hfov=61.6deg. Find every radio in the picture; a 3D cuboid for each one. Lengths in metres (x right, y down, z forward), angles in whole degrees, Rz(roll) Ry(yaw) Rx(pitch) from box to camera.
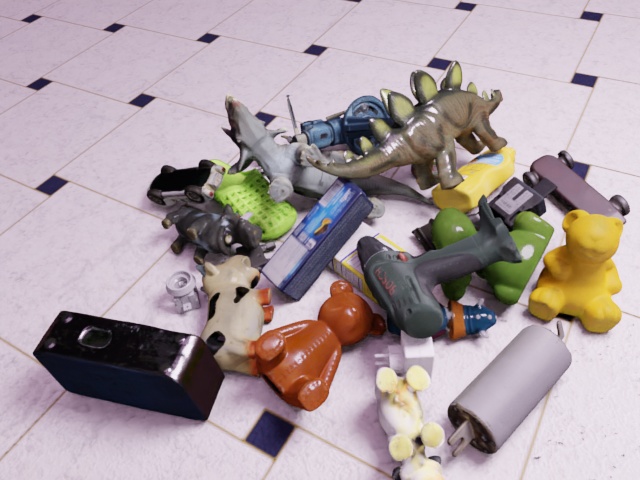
[{"bbox_3d":[-0.258,0.170,0.733,0.230,0.131,0.073,6,50,13],"label":"radio"}]

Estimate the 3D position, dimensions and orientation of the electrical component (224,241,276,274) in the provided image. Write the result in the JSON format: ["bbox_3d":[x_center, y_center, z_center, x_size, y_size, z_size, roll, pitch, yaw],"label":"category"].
[{"bbox_3d":[-0.115,0.034,0.922,0.094,0.021,0.063,-19,48,-12],"label":"electrical component"}]

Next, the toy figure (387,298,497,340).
[{"bbox_3d":[0.177,0.114,0.787,0.155,0.064,0.058,1,9,1],"label":"toy figure"}]

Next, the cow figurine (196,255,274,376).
[{"bbox_3d":[-0.137,0.105,0.819,0.127,0.085,0.195,4,48,2],"label":"cow figurine"}]

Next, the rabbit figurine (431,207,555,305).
[{"bbox_3d":[0.244,0.022,0.833,0.170,0.121,0.159,29,73,22],"label":"rabbit figurine"}]

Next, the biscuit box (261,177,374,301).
[{"bbox_3d":[-0.002,-0.003,0.858,0.202,0.062,0.059,-50,54,-1],"label":"biscuit box"}]

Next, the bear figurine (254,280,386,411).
[{"bbox_3d":[0.009,0.136,0.744,0.196,0.132,0.120,-37,81,-21],"label":"bear figurine"}]

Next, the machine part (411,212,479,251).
[{"bbox_3d":[0.232,-0.015,0.918,0.139,0.039,0.084,-17,42,-8],"label":"machine part"}]

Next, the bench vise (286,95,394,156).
[{"bbox_3d":[0.069,-0.216,1.040,0.223,0.128,0.241,-6,11,-32],"label":"bench vise"}]

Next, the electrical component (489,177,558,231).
[{"bbox_3d":[0.351,-0.069,0.922,0.119,0.047,0.075,-38,51,5],"label":"electrical component"}]

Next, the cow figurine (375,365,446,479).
[{"bbox_3d":[0.109,0.244,0.660,0.068,0.098,0.167,-8,65,-7],"label":"cow figurine"}]

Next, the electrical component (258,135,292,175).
[{"bbox_3d":[-0.088,-0.175,1.100,0.102,0.045,0.078,-13,45,-6],"label":"electrical component"}]

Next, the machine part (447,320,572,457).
[{"bbox_3d":[0.247,0.189,0.695,0.243,0.079,0.079,-36,53,-26],"label":"machine part"}]

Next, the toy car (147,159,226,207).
[{"bbox_3d":[-0.251,-0.102,1.001,0.202,0.056,0.073,0,59,38],"label":"toy car"}]

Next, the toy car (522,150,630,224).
[{"bbox_3d":[0.446,-0.079,0.942,0.089,0.053,0.202,-31,50,-1],"label":"toy car"}]

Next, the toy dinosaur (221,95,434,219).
[{"bbox_3d":[-0.003,-0.122,0.969,0.404,0.131,0.192,17,14,-29],"label":"toy dinosaur"}]

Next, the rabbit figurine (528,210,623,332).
[{"bbox_3d":[0.386,0.027,0.768,0.122,0.173,0.162,18,56,27],"label":"rabbit figurine"}]

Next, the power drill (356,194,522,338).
[{"bbox_3d":[0.157,0.019,0.751,0.207,0.085,0.232,-24,32,8],"label":"power drill"}]

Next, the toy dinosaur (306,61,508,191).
[{"bbox_3d":[0.178,-0.182,0.913,0.471,0.198,0.105,-36,14,-31],"label":"toy dinosaur"}]

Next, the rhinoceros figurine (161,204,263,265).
[{"bbox_3d":[-0.185,-0.014,0.928,0.191,0.073,0.112,11,36,35],"label":"rhinoceros figurine"}]
